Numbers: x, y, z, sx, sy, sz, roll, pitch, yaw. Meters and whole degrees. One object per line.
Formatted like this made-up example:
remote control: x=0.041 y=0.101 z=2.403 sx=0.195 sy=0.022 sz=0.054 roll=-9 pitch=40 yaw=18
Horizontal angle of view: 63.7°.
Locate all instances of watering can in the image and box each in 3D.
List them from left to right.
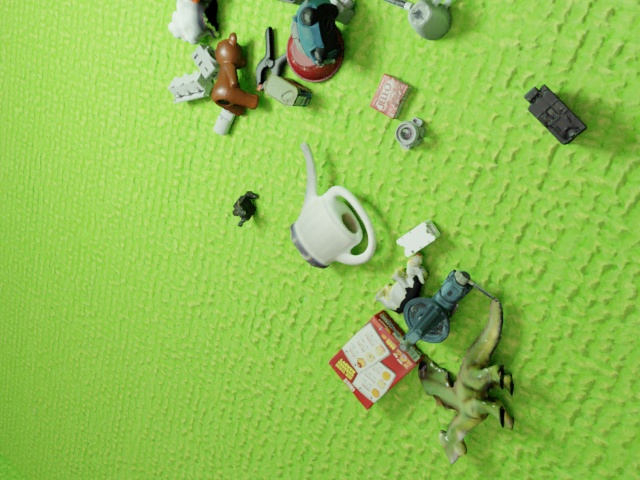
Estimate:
watering can: x=0.004 y=-0.069 z=1.364 sx=0.221 sy=0.105 sz=0.350 roll=-41 pitch=79 yaw=30

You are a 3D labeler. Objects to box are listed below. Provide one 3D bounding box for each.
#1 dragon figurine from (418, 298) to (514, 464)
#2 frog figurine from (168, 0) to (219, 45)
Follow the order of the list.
dragon figurine: x=0.342 y=0.339 z=1.253 sx=0.242 sy=0.122 sz=0.411 roll=-3 pitch=88 yaw=39
frog figurine: x=-0.380 y=-0.634 z=1.483 sx=0.159 sy=0.125 sz=0.135 roll=-1 pitch=119 yaw=19
